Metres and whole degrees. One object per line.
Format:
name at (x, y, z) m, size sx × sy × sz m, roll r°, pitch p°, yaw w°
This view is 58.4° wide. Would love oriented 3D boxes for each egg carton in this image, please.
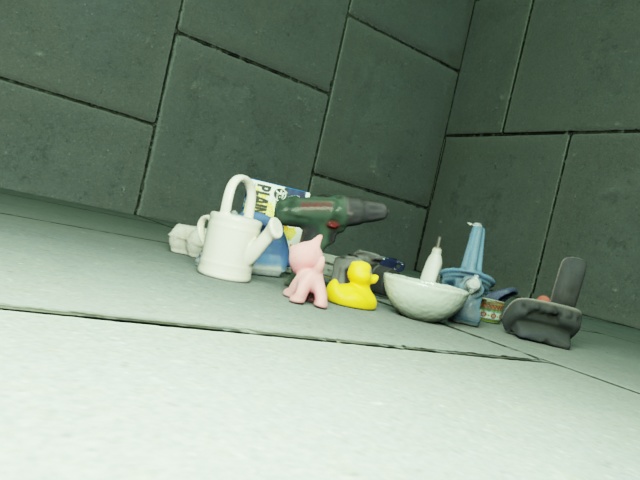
egg carton at (-0.290, 0.005, 1.381) m, size 0.107 × 0.069 × 0.151 m, roll 13°, pitch 1°, yaw 17°

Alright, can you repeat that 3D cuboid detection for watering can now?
watering can at (-0.151, -0.023, 1.063) m, size 0.172 × 0.194 × 0.101 m, roll 13°, pitch 1°, yaw 5°

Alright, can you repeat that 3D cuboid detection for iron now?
iron at (-0.162, -0.001, 1.261) m, size 0.118 × 0.141 × 0.259 m, roll 13°, pitch 1°, yaw 35°

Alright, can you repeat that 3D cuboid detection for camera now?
camera at (0.120, 0.081, 1.387) m, size 0.136 × 0.101 × 0.144 m, roll 13°, pitch 1°, yaw 37°

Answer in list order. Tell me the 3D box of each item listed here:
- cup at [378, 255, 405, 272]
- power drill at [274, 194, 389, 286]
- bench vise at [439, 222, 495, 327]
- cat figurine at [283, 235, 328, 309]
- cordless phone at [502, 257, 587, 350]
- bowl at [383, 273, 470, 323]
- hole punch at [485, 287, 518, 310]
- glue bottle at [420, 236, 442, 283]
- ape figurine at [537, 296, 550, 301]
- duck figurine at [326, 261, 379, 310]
cup at (0.187, 0.095, 1.677) m, size 0.117 × 0.095 × 0.092 m, roll 13°, pitch 1°, yaw 27°
power drill at (0.011, 0.004, 1.168) m, size 0.229 × 0.208 × 0.075 m, roll 13°, pitch 1°, yaw -5°
bench vise at (0.334, 0.070, 1.227) m, size 0.121 × 0.220 × 0.207 m, roll 12°, pitch 1°, yaw -9°
cat figurine at (-0.018, 0.047, 0.974) m, size 0.067 × 0.118 × 0.127 m, roll 12°, pitch 1°, yaw -17°
cordless phone at (0.464, 0.118, 1.173) m, size 0.147 × 0.185 × 0.094 m, roll 13°, pitch 1°, yaw -6°
bowl at (0.195, 0.115, 1.091) m, size 0.167 × 0.075 × 0.167 m, roll 13°, pitch 1°, yaw 0°
hole punch at (0.466, 0.162, 1.528) m, size 0.100 × 0.091 × 0.109 m, roll 13°, pitch 1°, yaw 32°
glue bottle at (0.256, 0.075, 1.311) m, size 0.037 × 0.173 × 0.078 m, roll 13°, pitch 1°, yaw 23°
ape figurine at (0.500, 0.172, 1.307) m, size 0.077 × 0.092 × 0.076 m, roll 13°, pitch 1°, yaw 30°
duck figurine at (0.064, 0.080, 1.062) m, size 0.105 × 0.086 × 0.077 m, roll 12°, pitch 1°, yaw -28°
